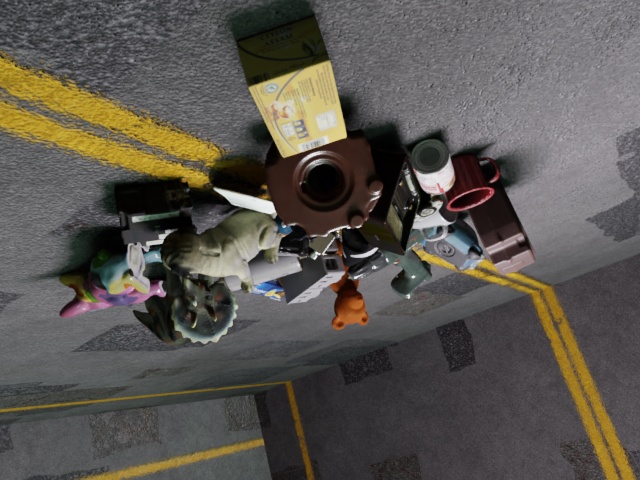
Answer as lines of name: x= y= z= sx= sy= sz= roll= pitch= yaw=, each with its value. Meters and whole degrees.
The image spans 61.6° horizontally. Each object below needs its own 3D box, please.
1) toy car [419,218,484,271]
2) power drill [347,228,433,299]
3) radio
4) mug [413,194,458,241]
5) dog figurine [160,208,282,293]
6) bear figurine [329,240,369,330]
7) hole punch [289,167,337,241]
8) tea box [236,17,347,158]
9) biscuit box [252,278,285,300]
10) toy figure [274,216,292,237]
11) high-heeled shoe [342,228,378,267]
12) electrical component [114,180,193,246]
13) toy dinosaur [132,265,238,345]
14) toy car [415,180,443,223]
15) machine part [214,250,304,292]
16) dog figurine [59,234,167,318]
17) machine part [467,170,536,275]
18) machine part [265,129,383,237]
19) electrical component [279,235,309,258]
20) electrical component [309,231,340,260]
toy car: x=0.334 y=-0.004 z=1.330 sx=0.103 sy=0.162 sz=0.109 roll=-56 pitch=173 yaw=-33
power drill: x=0.180 y=0.055 z=1.282 sx=0.232 sy=0.086 sz=0.207 roll=-42 pitch=133 yaw=-6
radio: x=0.120 y=-0.064 z=0.950 sx=0.073 sy=0.131 sz=0.229 roll=15 pitch=170 yaw=19
mug: x=0.232 y=-0.050 z=1.152 sx=0.081 sy=0.109 sz=0.107 roll=-5 pitch=171 yaw=-42
dog figurine: x=-0.158 y=-0.007 z=0.885 sx=0.121 sy=0.172 sz=0.190 roll=20 pitch=173 yaw=26
bear figurine: x=0.070 y=0.108 z=1.305 sx=0.120 sy=0.196 sz=0.132 roll=-1 pitch=154 yaw=-27
hole punch: x=-0.002 y=-0.068 z=0.920 sx=0.092 sy=0.116 sz=0.142 roll=-6 pitch=159 yaw=-46
tea box: x=-0.029 y=-0.179 z=0.662 sx=0.098 sy=0.068 sz=0.169 roll=-17 pitch=158 yaw=2
biscuit box: x=-0.130 y=0.100 z=1.326 sx=0.059 sy=0.063 sz=0.202 roll=-24 pitch=159 yaw=19
toy figure: x=-0.104 y=-0.023 z=1.012 sx=0.155 sy=0.064 sz=0.057 roll=-13 pitch=158 yaw=26
high-heeled shoe: x=0.060 y=-0.012 z=1.088 sx=0.145 sy=0.086 sz=0.248 roll=-25 pitch=145 yaw=-42
electrical component: x=-0.267 y=-0.039 z=0.869 sx=0.115 sy=0.058 sz=0.134 roll=-6 pitch=158 yaw=-19
toy dinosaur: x=-0.307 y=0.161 z=1.171 sx=0.131 sy=0.192 sz=0.405 roll=3 pitch=152 yaw=-37
toy car: x=0.178 y=-0.061 z=1.114 sx=0.056 sy=0.073 sz=0.202 roll=2 pitch=154 yaw=-37
machine part: x=-0.127 y=0.055 z=1.188 sx=0.243 sy=0.079 sz=0.079 roll=-16 pitch=160 yaw=3
dog figurine: x=-0.407 y=0.076 z=1.001 sx=0.219 sy=0.108 sz=0.191 roll=-17 pitch=161 yaw=10
machine part: x=0.381 y=-0.036 z=1.149 sx=0.087 sy=0.201 sz=0.201 roll=-27 pitch=157 yaw=19
machine part: x=0.004 y=-0.090 z=0.789 sx=0.179 sy=0.179 sz=0.056 roll=-18 pitch=-163 yaw=5
electrical component: x=-0.084 y=0.005 z=1.075 sx=0.119 sy=0.047 sz=0.075 roll=3 pitch=171 yaw=5
electrical component: x=-0.002 y=-0.005 z=1.134 sx=0.078 sy=0.045 sz=0.102 roll=26 pitch=107 yaw=-10
